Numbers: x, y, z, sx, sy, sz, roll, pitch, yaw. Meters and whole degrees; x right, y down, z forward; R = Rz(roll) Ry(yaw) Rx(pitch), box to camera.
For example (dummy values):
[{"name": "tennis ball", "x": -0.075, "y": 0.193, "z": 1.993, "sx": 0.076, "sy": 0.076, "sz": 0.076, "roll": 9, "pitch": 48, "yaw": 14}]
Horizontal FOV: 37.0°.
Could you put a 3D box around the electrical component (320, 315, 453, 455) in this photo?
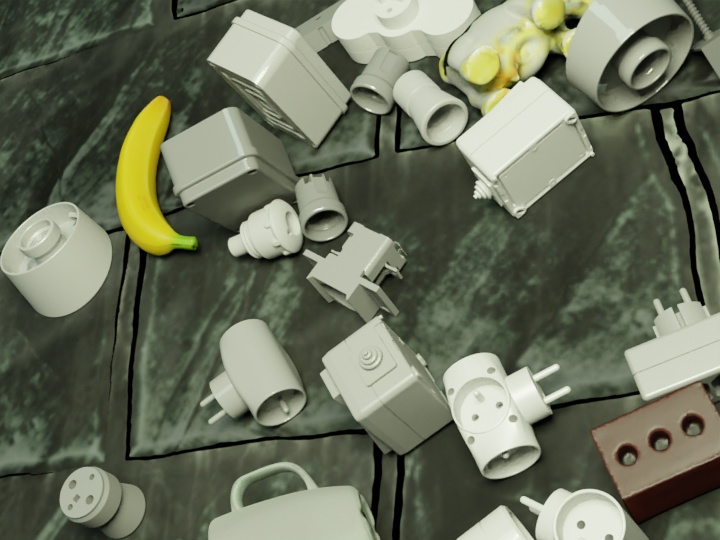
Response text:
[{"name": "electrical component", "x": 0.016, "y": 0.083, "z": 0.764, "sx": 0.061, "sy": 0.096, "sz": 0.061, "roll": -37, "pitch": 52, "yaw": 5}]

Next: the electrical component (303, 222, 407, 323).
[{"name": "electrical component", "x": 0.000, "y": 0.000, "z": 0.855, "sx": 0.081, "sy": 0.042, "sz": 0.063, "roll": 27, "pitch": 74, "yaw": 35}]

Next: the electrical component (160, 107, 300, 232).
[{"name": "electrical component", "x": -0.106, "y": -0.081, "z": 0.910, "sx": 0.078, "sy": 0.113, "sz": 0.057, "roll": -26, "pitch": 72, "yaw": 12}]

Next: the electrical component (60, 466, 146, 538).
[{"name": "electrical component", "x": -0.203, "y": 0.183, "z": 0.849, "sx": 0.045, "sy": 0.055, "sz": 0.045, "roll": -13, "pitch": 58, "yaw": 21}]

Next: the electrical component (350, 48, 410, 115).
[{"name": "electrical component", "x": 0.019, "y": -0.166, "z": 0.943, "sx": 0.040, "sy": 0.040, "sz": 0.046, "roll": 13, "pitch": 64, "yaw": 33}]

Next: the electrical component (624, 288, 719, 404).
[{"name": "electrical component", "x": 0.217, "y": 0.046, "z": 0.709, "sx": 0.083, "sy": 0.047, "sz": 0.075, "roll": -24, "pitch": 54, "yaw": 14}]

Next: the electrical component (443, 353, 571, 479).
[{"name": "electrical component", "x": 0.106, "y": 0.092, "z": 0.743, "sx": 0.079, "sy": 0.044, "sz": 0.077, "roll": -29, "pitch": 53, "yaw": 11}]

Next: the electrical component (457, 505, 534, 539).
[{"name": "electrical component", "x": 0.099, "y": 0.222, "z": 0.667, "sx": 0.074, "sy": 0.052, "sz": 0.138, "roll": -38, "pitch": 52, "yaw": 3}]

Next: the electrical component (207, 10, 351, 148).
[{"name": "electrical component", "x": -0.068, "y": -0.167, "z": 0.943, "sx": 0.078, "sy": 0.113, "sz": 0.057, "roll": 31, "pitch": 83, "yaw": 37}]

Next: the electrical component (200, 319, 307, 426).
[{"name": "electrical component", "x": -0.092, "y": 0.091, "z": 0.850, "sx": 0.079, "sy": 0.043, "sz": 0.077, "roll": -37, "pitch": 52, "yaw": 4}]

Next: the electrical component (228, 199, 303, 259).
[{"name": "electrical component", "x": -0.083, "y": -0.029, "z": 0.915, "sx": 0.062, "sy": 0.048, "sz": 0.048, "roll": -21, "pitch": 55, "yaw": 24}]

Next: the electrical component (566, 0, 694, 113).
[{"name": "electrical component", "x": 0.201, "y": -0.171, "z": 0.813, "sx": 0.099, "sy": 0.099, "sz": 0.064, "roll": -38, "pitch": 58, "yaw": 4}]

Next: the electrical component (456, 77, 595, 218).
[{"name": "electrical component", "x": 0.120, "y": -0.092, "z": 0.831, "sx": 0.096, "sy": 0.061, "sz": 0.061, "roll": -40, "pitch": 52, "yaw": 2}]

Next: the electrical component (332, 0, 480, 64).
[{"name": "electrical component", "x": 0.036, "y": -0.225, "z": 0.945, "sx": 0.138, "sy": 0.073, "sz": 0.052, "roll": 4, "pitch": 65, "yaw": 30}]

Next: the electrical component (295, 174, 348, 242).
[{"name": "electrical component", "x": -0.034, "y": -0.053, "z": 0.906, "sx": 0.040, "sy": 0.040, "sz": 0.046, "roll": -27, "pitch": 48, "yaw": 12}]

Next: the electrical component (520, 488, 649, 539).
[{"name": "electrical component", "x": 0.136, "y": 0.161, "z": 0.667, "sx": 0.079, "sy": 0.077, "sz": 0.043, "roll": 21, "pitch": 74, "yaw": 36}]

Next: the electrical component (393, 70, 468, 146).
[{"name": "electrical component", "x": 0.056, "y": -0.140, "z": 0.907, "sx": 0.044, "sy": 0.044, "sz": 0.065, "roll": -39, "pitch": 47, "yaw": 3}]

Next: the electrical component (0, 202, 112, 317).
[{"name": "electrical component", "x": -0.287, "y": -0.013, "z": 1.017, "sx": 0.099, "sy": 0.064, "sz": 0.099, "roll": -20, "pitch": 42, "yaw": 19}]
